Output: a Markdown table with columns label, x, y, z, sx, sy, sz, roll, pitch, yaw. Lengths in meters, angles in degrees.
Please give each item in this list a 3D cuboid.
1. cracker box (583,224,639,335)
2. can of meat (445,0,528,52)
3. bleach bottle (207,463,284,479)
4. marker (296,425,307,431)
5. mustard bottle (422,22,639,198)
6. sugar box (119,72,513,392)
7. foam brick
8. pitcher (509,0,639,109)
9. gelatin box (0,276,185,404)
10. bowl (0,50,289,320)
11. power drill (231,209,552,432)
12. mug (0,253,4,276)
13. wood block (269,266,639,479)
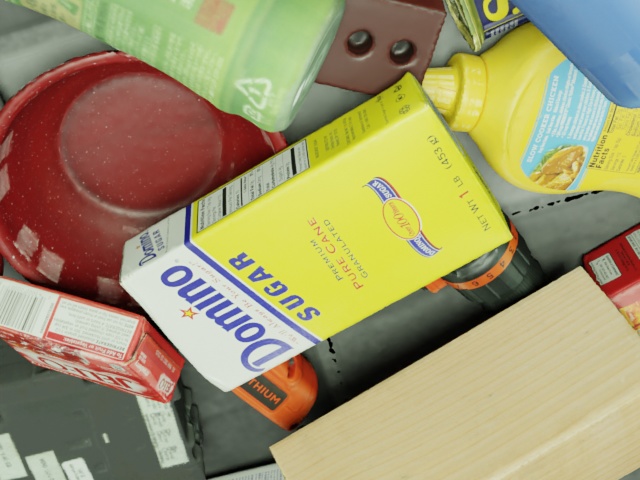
| label | x | y | z | sx | sy | sz | roll | pitch | yaw |
| --- | --- | --- | --- | --- | --- | --- | --- | --- | --- |
| cracker box | 0.292 | 0.030 | 0.645 | 0.214 | 0.072 | 0.164 | -31 | 112 | 13 |
| can of meat | 0.093 | -0.155 | 0.510 | 0.084 | 0.057 | 0.102 | -24 | 124 | 5 |
| bleach bottle | -0.020 | 0.191 | 0.695 | 0.251 | 0.102 | 0.068 | -17 | 127 | 11 |
| marker | 0.028 | 0.121 | 0.678 | 0.120 | 0.020 | 0.020 | 0 | 131 | -47 |
| mustard bottle | 0.141 | -0.070 | 0.573 | 0.191 | 0.058 | 0.096 | 6 | 122 | -12 |
| sugar box | -0.003 | 0.001 | 0.539 | 0.176 | 0.048 | 0.093 | -31 | 120 | 12 |
| foam brick | 0.016 | -0.108 | 0.534 | 0.078 | 0.051 | 0.053 | 9 | 123 | -14 |
| pitcher | 0.087 | -0.178 | 0.408 | 0.149 | 0.145 | 0.243 | -41 | 99 | 20 |
| gelatin box | -0.124 | 0.055 | 0.567 | 0.089 | 0.030 | 0.073 | 14 | 160 | 15 |
| bowl | -0.095 | -0.037 | 0.565 | 0.162 | 0.055 | 0.162 | -4 | 125 | -6 |
| power drill | 0.030 | 0.035 | 0.633 | 0.188 | 0.057 | 0.184 | -37 | 124 | 15 |
| mug | -0.225 | 0.000 | 0.549 | 0.081 | 0.093 | 0.117 | -27 | 138 | 5 |
| wood block | 0.090 | 0.118 | 0.611 | 0.206 | 0.091 | 0.090 | -30 | 141 | -2 |
